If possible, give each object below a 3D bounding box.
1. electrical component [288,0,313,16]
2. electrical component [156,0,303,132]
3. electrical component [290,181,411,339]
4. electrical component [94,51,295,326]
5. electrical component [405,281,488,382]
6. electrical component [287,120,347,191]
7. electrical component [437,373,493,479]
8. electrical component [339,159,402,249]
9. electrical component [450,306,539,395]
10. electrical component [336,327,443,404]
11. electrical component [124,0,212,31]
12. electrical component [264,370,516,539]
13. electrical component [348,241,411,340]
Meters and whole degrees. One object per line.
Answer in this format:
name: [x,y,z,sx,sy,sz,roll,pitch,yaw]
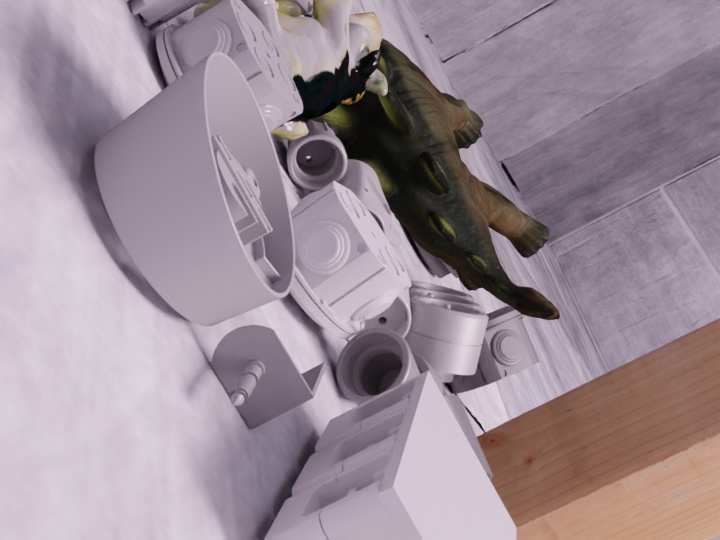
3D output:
electrical component: [-0.074,-0.247,0.792,0.078,0.057,0.113,34,54,-66]
electrical component: [-0.072,-0.106,0.592,0.080,0.051,0.080,57,13,-21]
electrical component: [-0.013,-0.006,0.597,0.080,0.051,0.080,52,11,-15]
electrical component: [-0.060,-0.030,0.438,0.099,0.064,0.099,57,13,-21]
electrical component: [0.049,0.054,0.731,0.138,0.052,0.073,-86,-171,-84]
electrical component: [-0.031,-0.080,0.734,0.040,0.040,0.046,56,8,-26]
electrical component: [0.044,0.094,0.644,0.043,0.043,0.081,40,25,-61]
electrical component: [0.003,-0.028,0.746,0.079,0.043,0.077,56,13,-25]
electrical component: [0.100,0.063,0.863,0.080,0.080,0.051,-4,71,-77]
electrical component: [0.018,0.063,0.602,0.055,0.045,0.045,46,20,-53]
electrical component: [-0.103,-0.157,0.585,0.040,0.046,0.040,57,13,-21]
electrical component: [0.016,0.112,0.444,0.089,0.062,0.150,61,12,-5]
electrical component: [0.000,0.000,0.672,0.079,0.043,0.077,57,13,-20]
